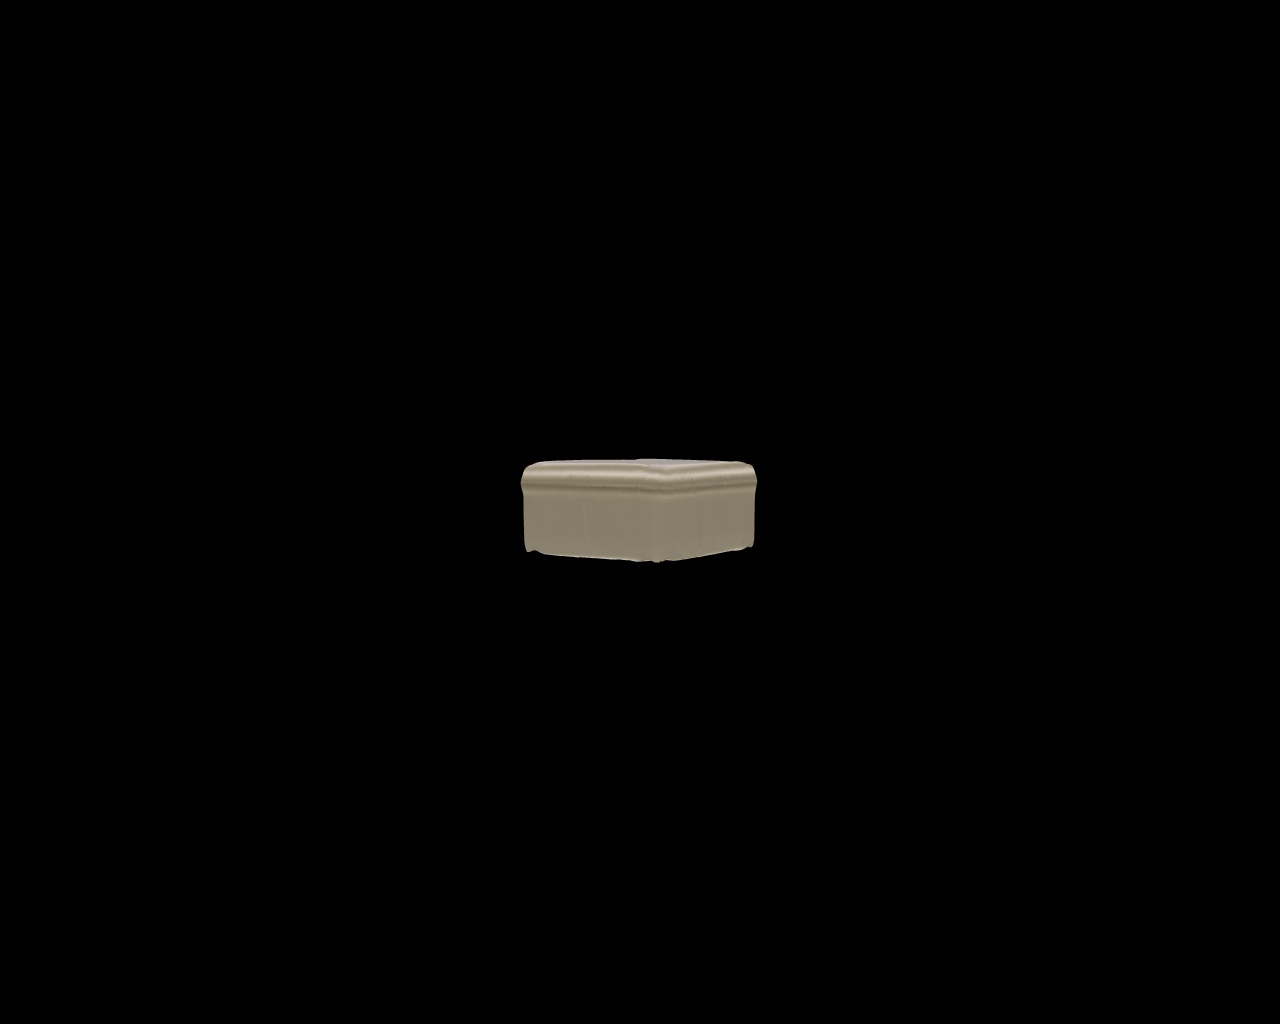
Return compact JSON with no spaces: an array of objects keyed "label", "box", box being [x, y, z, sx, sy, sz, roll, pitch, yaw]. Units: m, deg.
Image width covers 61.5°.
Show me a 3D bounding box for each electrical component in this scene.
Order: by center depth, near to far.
[{"label":"electrical component","box":[0.001,-0.003,0.650,0.109,0.056,0.109,3,5,37]}]
